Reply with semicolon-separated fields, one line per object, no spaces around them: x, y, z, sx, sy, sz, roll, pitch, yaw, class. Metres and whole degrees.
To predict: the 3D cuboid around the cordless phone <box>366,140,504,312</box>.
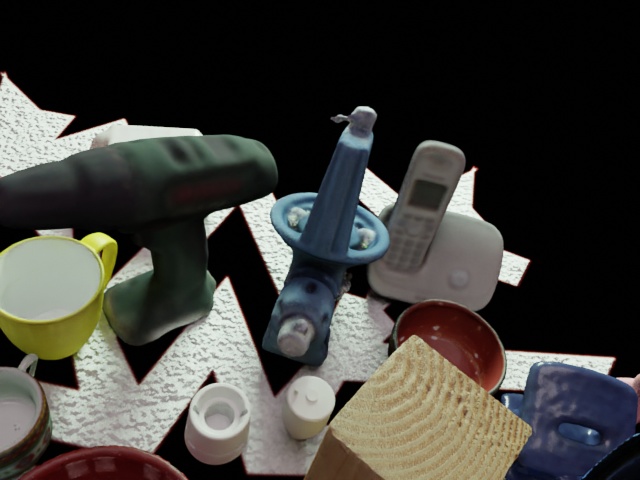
0.134;-0.013;0.598;0.147;0.185;0.094;10;47;-6;cordless phone

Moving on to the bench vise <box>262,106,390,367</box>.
0.017;0.003;0.528;0.121;0.220;0.207;4;48;-11;bench vise

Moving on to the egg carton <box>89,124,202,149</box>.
-0.185;-0.076;0.647;0.150;0.069;0.107;-1;49;-16;egg carton

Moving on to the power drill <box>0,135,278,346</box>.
-0.145;-0.002;0.496;0.230;0.208;0.075;-26;59;-32;power drill

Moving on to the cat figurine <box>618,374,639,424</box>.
0.354;0.144;0.564;0.128;0.118;0.067;2;49;-13;cat figurine

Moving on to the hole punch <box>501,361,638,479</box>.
0.229;0.176;0.519;0.108;0.091;0.101;15;47;-2;hole punch
